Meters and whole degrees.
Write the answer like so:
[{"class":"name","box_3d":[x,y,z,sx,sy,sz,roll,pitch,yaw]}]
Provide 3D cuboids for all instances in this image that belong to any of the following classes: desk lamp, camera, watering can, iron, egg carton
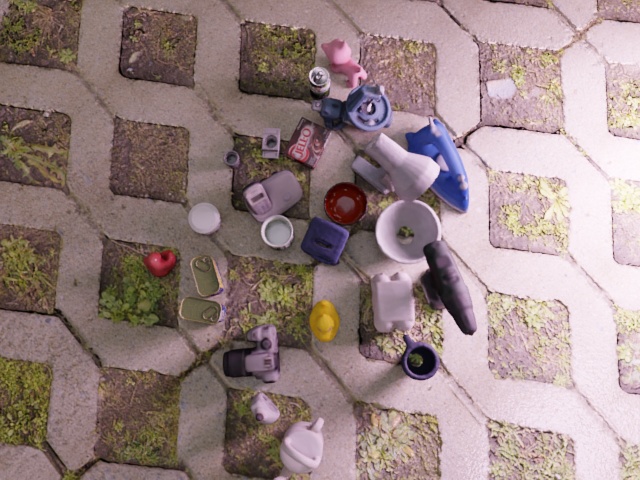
[{"class":"desk lamp","box_3d":[0.181,-0.178,1.416,0.203,0.213,0.118,38,84,6]},{"class":"camera","box_3d":[-0.171,0.285,1.414,0.137,0.101,0.143,-6,82,0]},{"class":"watering can","box_3d":[-0.045,0.499,1.335,0.101,0.194,0.173,12,82,3]},{"class":"iron","box_3d":[0.322,-0.192,1.452,0.118,0.141,0.258,-29,83,-3]},{"class":"egg carton","box_3d":[0.184,0.156,1.442,0.107,0.069,0.150,-5,82,0]}]

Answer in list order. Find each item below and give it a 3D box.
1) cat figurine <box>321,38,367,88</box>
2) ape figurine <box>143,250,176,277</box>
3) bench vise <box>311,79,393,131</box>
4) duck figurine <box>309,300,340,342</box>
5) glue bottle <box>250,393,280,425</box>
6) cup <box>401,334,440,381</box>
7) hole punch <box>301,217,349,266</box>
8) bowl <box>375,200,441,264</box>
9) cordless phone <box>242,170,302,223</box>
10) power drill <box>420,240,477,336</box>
[{"class":"cat figurine","box_3d":[0.065,-0.476,1.507,0.128,0.118,0.067,43,85,6]},{"class":"ape figurine","box_3d":[-0.413,0.055,1.453,0.077,0.092,0.076,10,82,2]},{"class":"bench vise","box_3d":[0.086,-0.329,1.434,0.207,0.220,0.121,-14,82,-1]},{"class":"duck figurine","box_3d":[0.011,0.203,1.430,0.077,0.086,0.104,-3,82,1]},{"class":"glue bottle","box_3d":[-0.136,0.409,1.360,0.037,0.173,0.078,-42,83,-4]},{"class":"cup","box_3d":[0.234,0.285,1.411,0.092,0.095,0.118,-31,83,-3]},{"class":"hole punch","box_3d":[0.013,0.005,1.455,0.108,0.091,0.101,24,83,4]},{"class":"bowl","box_3d":[0.221,-0.016,1.463,0.167,0.075,0.167,0,82,1]},{"class":"cordless phone","box_3d":[-0.123,-0.121,1.426,0.147,0.185,0.094,-36,83,-4]},{"class":"power drill","box_3d":[0.304,0.118,1.376,0.075,0.208,0.229,-20,82,-2]}]
